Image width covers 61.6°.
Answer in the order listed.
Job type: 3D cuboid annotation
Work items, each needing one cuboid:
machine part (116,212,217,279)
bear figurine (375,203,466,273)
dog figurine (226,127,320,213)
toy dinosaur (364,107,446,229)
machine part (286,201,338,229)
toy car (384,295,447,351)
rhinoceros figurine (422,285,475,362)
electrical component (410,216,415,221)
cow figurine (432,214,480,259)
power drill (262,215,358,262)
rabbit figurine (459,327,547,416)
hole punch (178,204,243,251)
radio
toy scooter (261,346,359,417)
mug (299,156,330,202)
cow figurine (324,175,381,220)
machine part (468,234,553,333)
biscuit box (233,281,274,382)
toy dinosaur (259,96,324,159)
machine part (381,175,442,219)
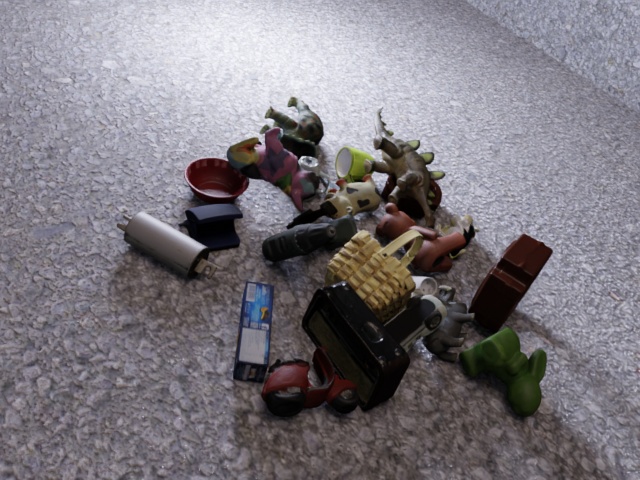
[{"bbox_3d":[-0.325,0.010,1.142,0.243,0.079,0.079,27,42,11],"label":"machine part"},{"bbox_3d":[0.242,-0.008,1.348,0.132,0.120,0.196,-12,44,-35],"label":"bear figurine"},{"bbox_3d":[-0.110,-0.158,1.330,0.192,0.108,0.219,-24,91,-6],"label":"dog figurine"},{"bbox_3d":[0.224,-0.221,1.496,0.198,0.105,0.472,-1,54,-35],"label":"toy dinosaur"},{"bbox_3d":[-0.017,-0.059,1.302,0.084,0.139,0.039,-22,91,-42],"label":"machine part"},{"bbox_3d":[0.175,0.188,1.114,0.202,0.056,0.074,-36,47,-15],"label":"toy car"},{"bbox_3d":[0.278,0.181,1.192,0.112,0.073,0.190,17,42,14],"label":"rhinoceros figurine"},{"bbox_3d":[0.230,-0.036,1.441,0.063,0.021,0.094,17,40,-4],"label":"electrical component"},{"bbox_3d":[0.372,-0.012,1.433,0.167,0.068,0.098,-24,62,-34],"label":"cow figurine"},{"bbox_3d":[-0.002,-0.004,1.204,0.207,0.232,0.086,-21,93,-50],"label":"power drill"},{"bbox_3d":[0.397,0.278,1.118,0.159,0.121,0.170,-13,68,-40],"label":"rabbit figurine"},{"bbox_3d":[-0.243,-0.046,1.229,0.142,0.092,0.116,-13,46,-26],"label":"hole punch"},{"bbox_3d":[0.065,0.197,1.042,0.073,0.131,0.230,-17,52,-36],"label":"radio"},{"bbox_3d":[-0.023,0.253,0.992,0.184,0.075,0.135,5,43,-20],"label":"toy scooter"},{"bbox_3d":[-0.028,-0.162,1.419,0.110,0.107,0.081,13,43,-4],"label":"mug"},{"bbox_3d":[0.080,-0.094,1.395,0.195,0.085,0.127,-14,63,-39],"label":"cow figurine"},{"bbox_3d":[0.434,0.098,1.235,0.087,0.200,0.201,34,44,20],"label":"machine part"},{"bbox_3d":[-0.128,0.173,1.049,0.059,0.062,0.203,10,41,-9],"label":"biscuit box"},{"bbox_3d":[-0.055,-0.320,1.583,0.192,0.131,0.405,36,38,1],"label":"toy dinosaur"},{"bbox_3d":[0.263,-0.133,1.535,0.179,0.056,0.179,11,41,-10],"label":"machine part"}]
